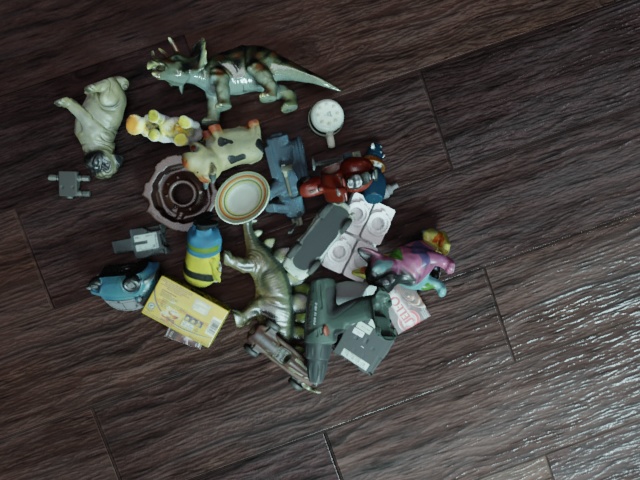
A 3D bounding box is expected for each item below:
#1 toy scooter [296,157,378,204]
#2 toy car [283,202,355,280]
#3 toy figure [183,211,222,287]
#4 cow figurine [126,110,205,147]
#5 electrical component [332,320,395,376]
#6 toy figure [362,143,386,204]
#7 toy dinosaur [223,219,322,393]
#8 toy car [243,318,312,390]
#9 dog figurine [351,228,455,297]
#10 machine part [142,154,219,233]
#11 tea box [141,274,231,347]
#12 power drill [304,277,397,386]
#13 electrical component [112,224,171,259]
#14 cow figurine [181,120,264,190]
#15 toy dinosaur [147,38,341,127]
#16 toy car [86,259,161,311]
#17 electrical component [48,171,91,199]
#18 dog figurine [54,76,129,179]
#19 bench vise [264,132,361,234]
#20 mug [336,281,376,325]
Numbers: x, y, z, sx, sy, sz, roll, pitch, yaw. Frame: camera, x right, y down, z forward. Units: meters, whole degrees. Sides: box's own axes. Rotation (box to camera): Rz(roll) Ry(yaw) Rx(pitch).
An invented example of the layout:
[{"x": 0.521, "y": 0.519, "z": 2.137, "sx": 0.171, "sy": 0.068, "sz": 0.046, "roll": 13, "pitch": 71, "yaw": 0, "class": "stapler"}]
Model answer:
[{"x": 0.051, "y": -0.122, "z": 1.121, "sx": 0.184, "sy": 0.135, "sz": 0.075, "roll": -20, "pitch": 111, "yaw": -20, "class": "toy scooter"}, {"x": -0.002, "y": -0.004, "z": 1.194, "sx": 0.073, "sy": 0.056, "sz": 0.201, "roll": 39, "pitch": 83, "yaw": -4, "class": "toy car"}, {"x": -0.264, "y": 0.025, "z": 1.207, "sx": 0.089, "sy": 0.082, "sz": 0.180, "roll": 3, "pitch": 127, "yaw": -3, "class": "toy figure"}, {"x": -0.347, "y": -0.252, "z": 1.216, "sx": 0.168, "sy": 0.098, "sz": 0.068, "roll": 13, "pitch": 98, "yaw": 15, "class": "cow figurine"}, {"x": 0.111, "y": 0.233, "z": 1.264, "sx": 0.115, "sy": 0.058, "sz": 0.134, "roll": 33, "pitch": 96, "yaw": 7, "class": "electrical component"}, {"x": 0.122, "y": -0.157, "z": 1.238, "sx": 0.058, "sy": 0.064, "sz": 0.154, "roll": -4, "pitch": 59, "yaw": 9, "class": "toy figure"}, {"x": -0.106, "y": 0.145, "z": 1.240, "sx": 0.199, "sy": 0.105, "sz": 0.470, "roll": -12, "pitch": 98, "yaw": -6, "class": "toy dinosaur"}, {"x": -0.077, "y": 0.258, "z": 1.195, "sx": 0.202, "sy": 0.053, "sz": 0.089, "roll": 43, "pitch": 86, "yaw": -17, "class": "toy car"}, {"x": 0.183, "y": 0.044, "z": 1.209, "sx": 0.219, "sy": 0.192, "sz": 0.108, "roll": 8, "pitch": 132, "yaw": -7, "class": "dog figurine"}, {"x": -0.314, "y": -0.106, "z": 1.236, "sx": 0.179, "sy": 0.056, "sz": 0.179, "roll": 0, "pitch": 94, "yaw": -4, "class": "machine part"}, {"x": -0.298, "y": 0.157, "z": 1.206, "sx": 0.170, "sy": 0.068, "sz": 0.098, "roll": 31, "pitch": 87, "yaw": -2, "class": "tea box"}, {"x": 0.056, "y": 0.188, "z": 1.144, "sx": 0.207, "sy": 0.086, "sz": 0.232, "roll": -15, "pitch": 72, "yaw": 38, "class": "power drill"}, {"x": -0.412, "y": 0.007, "z": 1.240, "sx": 0.119, "sy": 0.048, "sz": 0.074, "roll": -14, "pitch": 94, "yaw": -2, "class": "electrical component"}, {"x": -0.213, "y": -0.189, "z": 1.186, "sx": 0.195, "sy": 0.085, "sz": 0.127, "roll": -17, "pitch": 89, "yaw": -33, "class": "cow figurine"}, {"x": -0.170, "y": -0.373, "z": 1.202, "sx": 0.405, "sy": 0.131, "sz": 0.192, "roll": -11, "pitch": 82, "yaw": -12, "class": "toy dinosaur"}, {"x": -0.437, "y": 0.110, "z": 1.220, "sx": 0.162, "sy": 0.109, "sz": 0.102, "roll": -8, "pitch": 112, "yaw": 6, "class": "toy car"}, {"x": -0.577, "y": -0.127, "z": 1.236, "sx": 0.094, "sy": 0.021, "sz": 0.063, "roll": 2, "pitch": 94, "yaw": -4, "class": "electrical component"}, {"x": -0.474, "y": -0.251, "z": 1.208, "sx": 0.172, "sy": 0.121, "sz": 0.190, "roll": -26, "pitch": 109, "yaw": 2, "class": "dog figurine"}, {"x": -0.021, "y": -0.144, "z": 1.220, "sx": 0.241, "sy": 0.129, "sz": 0.223, "roll": -12, "pitch": 97, "yaw": 2, "class": "bench vise"}, {"x": 0.070, "y": 0.143, "z": 1.231, "sx": 0.080, "sy": 0.107, "sz": 0.109, "roll": 50, "pitch": 59, "yaw": -41, "class": "mug"}]
